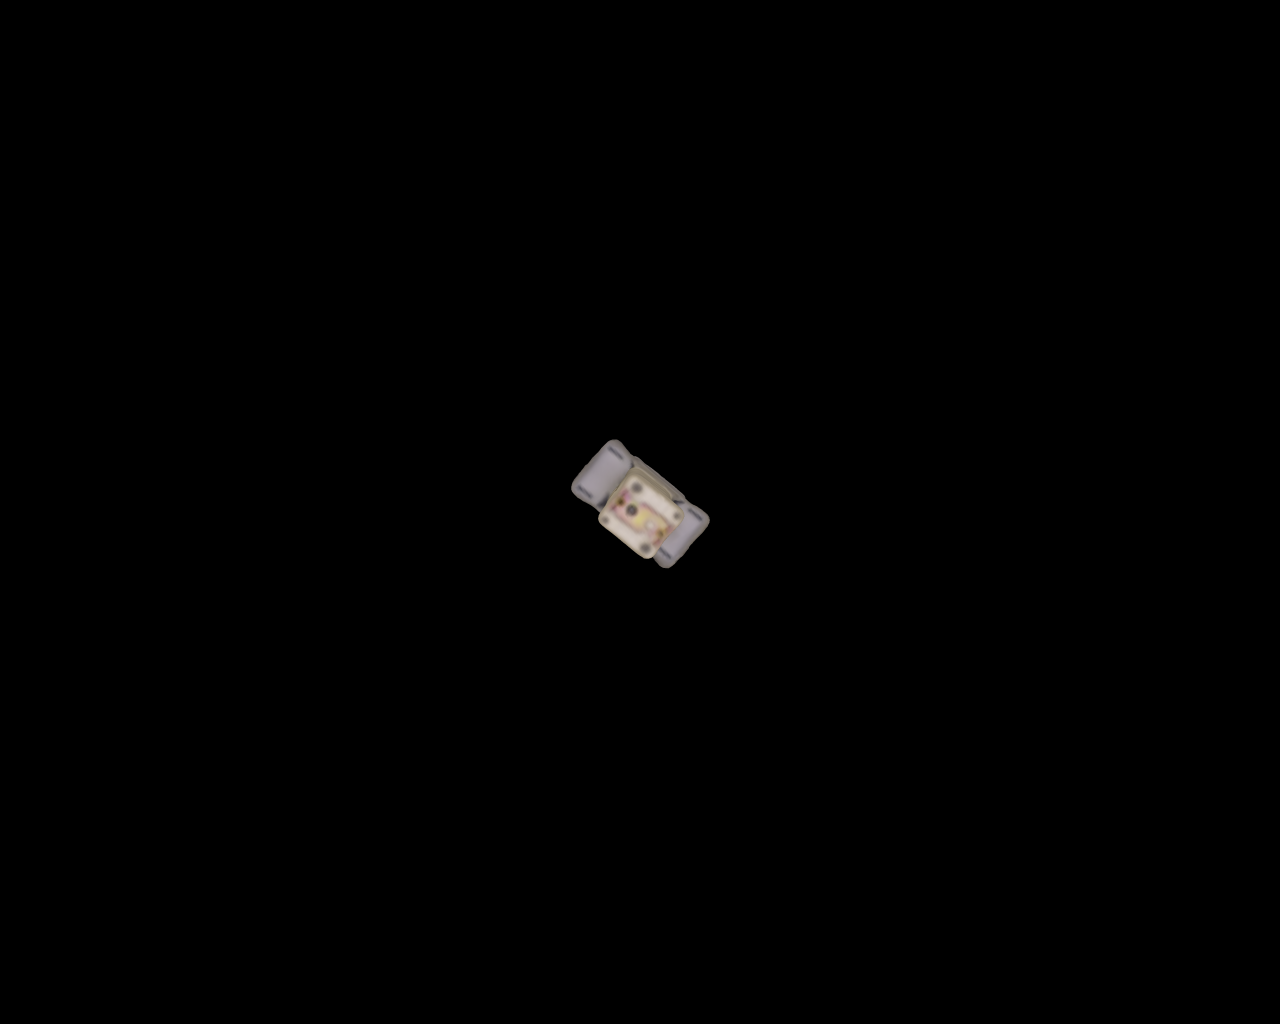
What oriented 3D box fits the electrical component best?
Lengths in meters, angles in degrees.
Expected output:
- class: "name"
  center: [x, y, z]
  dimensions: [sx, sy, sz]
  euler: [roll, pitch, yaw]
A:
- class: "electrical component"
  center: [0.001, -0.003, 0.650]
  dimensions: [0.081, 0.042, 0.064]
  euler: [38, 9, -7]
